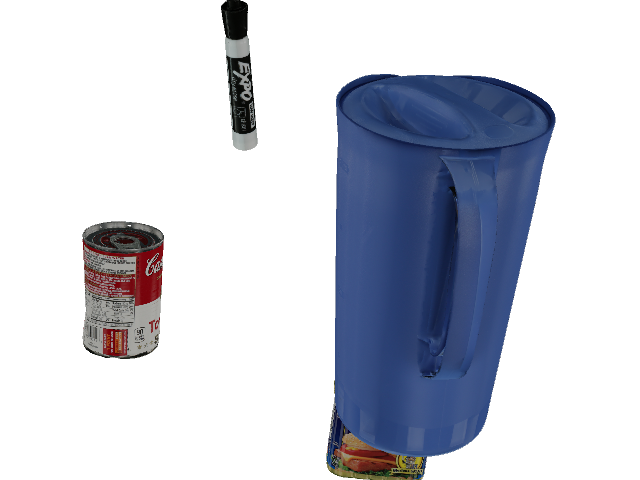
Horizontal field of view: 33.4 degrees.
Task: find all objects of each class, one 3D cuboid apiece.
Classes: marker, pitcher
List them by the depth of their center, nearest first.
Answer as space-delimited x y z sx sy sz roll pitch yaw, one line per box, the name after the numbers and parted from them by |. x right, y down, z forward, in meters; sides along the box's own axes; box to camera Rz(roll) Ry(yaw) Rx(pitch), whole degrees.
0.070 0.023 0.692 0.145 0.243 0.149 22 33 31 | pitcher
-0.058 -0.120 0.771 0.020 0.121 0.020 -1 39 1 | marker

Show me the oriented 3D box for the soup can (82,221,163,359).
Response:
-0.171 0.043 0.917 0.068 0.102 0.068 5 20 -2 | soup can

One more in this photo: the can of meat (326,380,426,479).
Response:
0.058 0.185 1.040 0.102 0.084 0.057 7 17 -3 | can of meat
